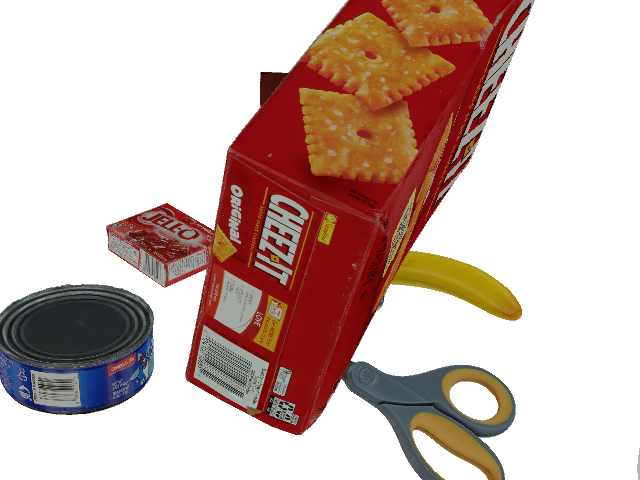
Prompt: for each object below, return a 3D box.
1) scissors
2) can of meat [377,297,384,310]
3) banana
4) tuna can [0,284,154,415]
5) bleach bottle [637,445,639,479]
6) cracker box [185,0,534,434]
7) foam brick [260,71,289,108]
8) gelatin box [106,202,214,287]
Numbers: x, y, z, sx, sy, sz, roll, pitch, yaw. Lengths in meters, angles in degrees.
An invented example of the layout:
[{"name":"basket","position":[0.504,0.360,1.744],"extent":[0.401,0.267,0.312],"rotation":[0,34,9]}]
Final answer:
[{"name":"scissors","position":[0.043,0.079,0.663],"extent":[0.096,0.202,0.016],"rotation":[-43,-6,-35]},{"name":"can of meat","position":[0.003,0.009,0.827],"extent":[0.102,0.084,0.057],"rotation":[4,31,6]},{"name":"banana","position":[0.119,0.044,1.113],"extent":[0.198,0.037,0.069],"rotation":[9,48,23]},{"name":"tuna can","position":[-0.135,0.059,0.590],"extent":[0.086,0.034,0.086],"rotation":[2,27,-1]},{"name":"bleach bottle","position":[0.281,0.094,0.693],"extent":[0.103,0.068,0.250],"rotation":[12,24,25]},{"name":"cracker box","position":[0.025,-0.036,0.502],"extent":[0.072,0.213,0.164],"rotation":[27,-40,9]},{"name":"foam brick","position":[-0.023,-0.155,1.160],"extent":[0.078,0.051,0.053],"rotation":[0,11,-18]},{"name":"gelatin box","position":[-0.144,0.002,0.993],"extent":[0.089,0.030,0.073],"rotation":[30,39,35]}]
